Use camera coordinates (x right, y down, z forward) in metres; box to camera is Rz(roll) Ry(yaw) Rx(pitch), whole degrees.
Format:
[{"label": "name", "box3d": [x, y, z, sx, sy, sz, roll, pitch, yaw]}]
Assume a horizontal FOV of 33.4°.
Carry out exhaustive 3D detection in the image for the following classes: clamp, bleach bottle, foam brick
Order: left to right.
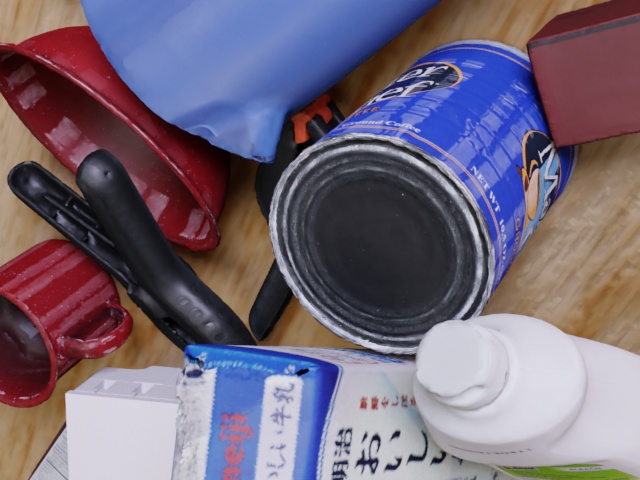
[{"label": "clamp", "box3d": [-0.104, 0.023, 0.652, 0.165, 0.036, 0.210, 12, 145, 56]}, {"label": "clamp", "box3d": [-0.004, 0.001, 0.608, 0.120, 0.039, 0.171, -3, 117, 25]}, {"label": "bleach bottle", "box3d": [0.122, 0.080, 0.466, 0.103, 0.250, 0.068, -11, 65, 32]}, {"label": "foam brick", "box3d": [0.141, -0.080, 0.477, 0.078, 0.052, 0.051, -10, 109, 33]}]

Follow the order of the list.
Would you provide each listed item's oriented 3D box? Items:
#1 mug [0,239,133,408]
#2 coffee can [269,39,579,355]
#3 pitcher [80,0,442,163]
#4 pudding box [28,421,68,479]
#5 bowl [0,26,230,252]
[{"label": "mug", "box3d": [-0.177, 0.052, 0.703, 0.117, 0.081, 0.093, 6, 118, 26]}, {"label": "coffee can", "box3d": [0.054, -0.025, 0.498, 0.103, 0.140, 0.103, 13, 121, 23]}, {"label": "pitcher", "box3d": [0.012, -0.161, 0.468, 0.243, 0.145, 0.149, -31, 113, 33]}, {"label": "pudding box", "box3d": [-0.157, 0.171, 0.783, 0.090, 0.039, 0.114, 41, 125, 3]}, {"label": "bowl", "box3d": [-0.104, -0.066, 0.592, 0.162, 0.055, 0.162, 34, 161, 13]}]
